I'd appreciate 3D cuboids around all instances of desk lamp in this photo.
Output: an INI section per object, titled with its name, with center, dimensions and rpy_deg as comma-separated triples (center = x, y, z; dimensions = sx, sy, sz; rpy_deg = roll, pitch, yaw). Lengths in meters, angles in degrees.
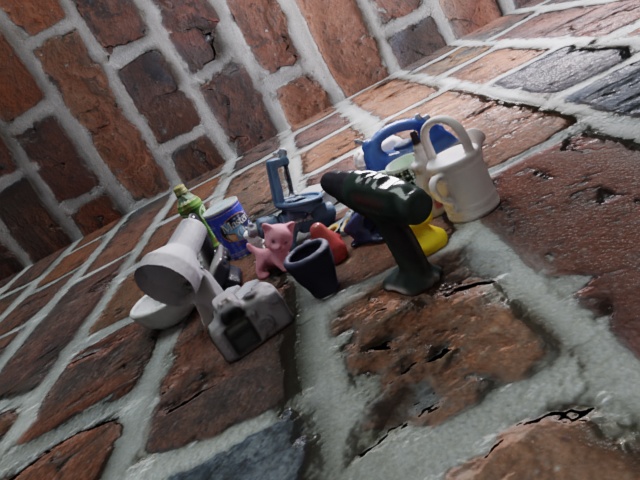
[desk lamp]
center = -0.247, 0.075, 1.152
dimensions = 0.117, 0.214, 0.203
rpy_deg = -17, 22, 30

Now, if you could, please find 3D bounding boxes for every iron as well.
[iron]
center = 0.215, -0.241, 1.434
dimensions = 0.258, 0.142, 0.118
rpy_deg = -28, 19, 2

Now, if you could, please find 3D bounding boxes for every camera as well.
[camera]
center = -0.143, 0.129, 1.041
dimensions = 0.143, 0.101, 0.136
rpy_deg = -33, 19, -13

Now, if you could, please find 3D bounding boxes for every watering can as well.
[watering can]
center = 0.248, -0.141, 1.046
dimensions = 0.100, 0.194, 0.173
rpy_deg = -17, 22, 31

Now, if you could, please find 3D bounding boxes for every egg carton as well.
[egg carton]
center = 0.167, -0.240, 1.610
dimensions = 0.150, 0.069, 0.107
rpy_deg = -29, 19, -2

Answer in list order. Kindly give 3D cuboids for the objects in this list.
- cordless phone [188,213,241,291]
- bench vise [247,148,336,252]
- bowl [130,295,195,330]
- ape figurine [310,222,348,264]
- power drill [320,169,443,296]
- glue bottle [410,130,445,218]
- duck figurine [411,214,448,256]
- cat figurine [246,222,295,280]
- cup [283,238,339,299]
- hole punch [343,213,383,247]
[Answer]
[cordless phone]
center = -0.263, 0.033, 1.328
dimensions = 0.094, 0.185, 0.147
rpy_deg = -30, 19, -3
[bench vise]
center = -0.084, -0.090, 1.339
dimensions = 0.208, 0.220, 0.121
rpy_deg = -39, 21, -27
[bowl]
center = -0.340, 0.152, 1.300
dimensions = 0.167, 0.075, 0.167
rpy_deg = -25, 19, 10
[ape figurine]
center = 0.011, 0.004, 1.162
dimensions = 0.078, 0.092, 0.076
rpy_deg = -35, 20, -18
[power drill]
center = 0.103, -0.019, 0.912
dimensions = 0.076, 0.209, 0.228
rpy_deg = -37, 21, -24
[glue bottle]
center = 0.211, -0.134, 1.111
dimensions = 0.078, 0.173, 0.037
rpy_deg = -33, 20, -14
[duck figurine]
center = 0.163, -0.017, 1.013
dimensions = 0.104, 0.086, 0.077
rpy_deg = -21, 20, 21
[cat figurine]
center = -0.103, 0.012, 1.263
dimensions = 0.127, 0.118, 0.067
rpy_deg = -19, 21, 25
[cup]
center = -0.008, 0.054, 1.056
dimensions = 0.091, 0.095, 0.117
rpy_deg = -26, 19, 8
[hole punch]
center = 0.101, -0.049, 1.176
dimensions = 0.100, 0.091, 0.109
rpy_deg = -8, 28, 46
